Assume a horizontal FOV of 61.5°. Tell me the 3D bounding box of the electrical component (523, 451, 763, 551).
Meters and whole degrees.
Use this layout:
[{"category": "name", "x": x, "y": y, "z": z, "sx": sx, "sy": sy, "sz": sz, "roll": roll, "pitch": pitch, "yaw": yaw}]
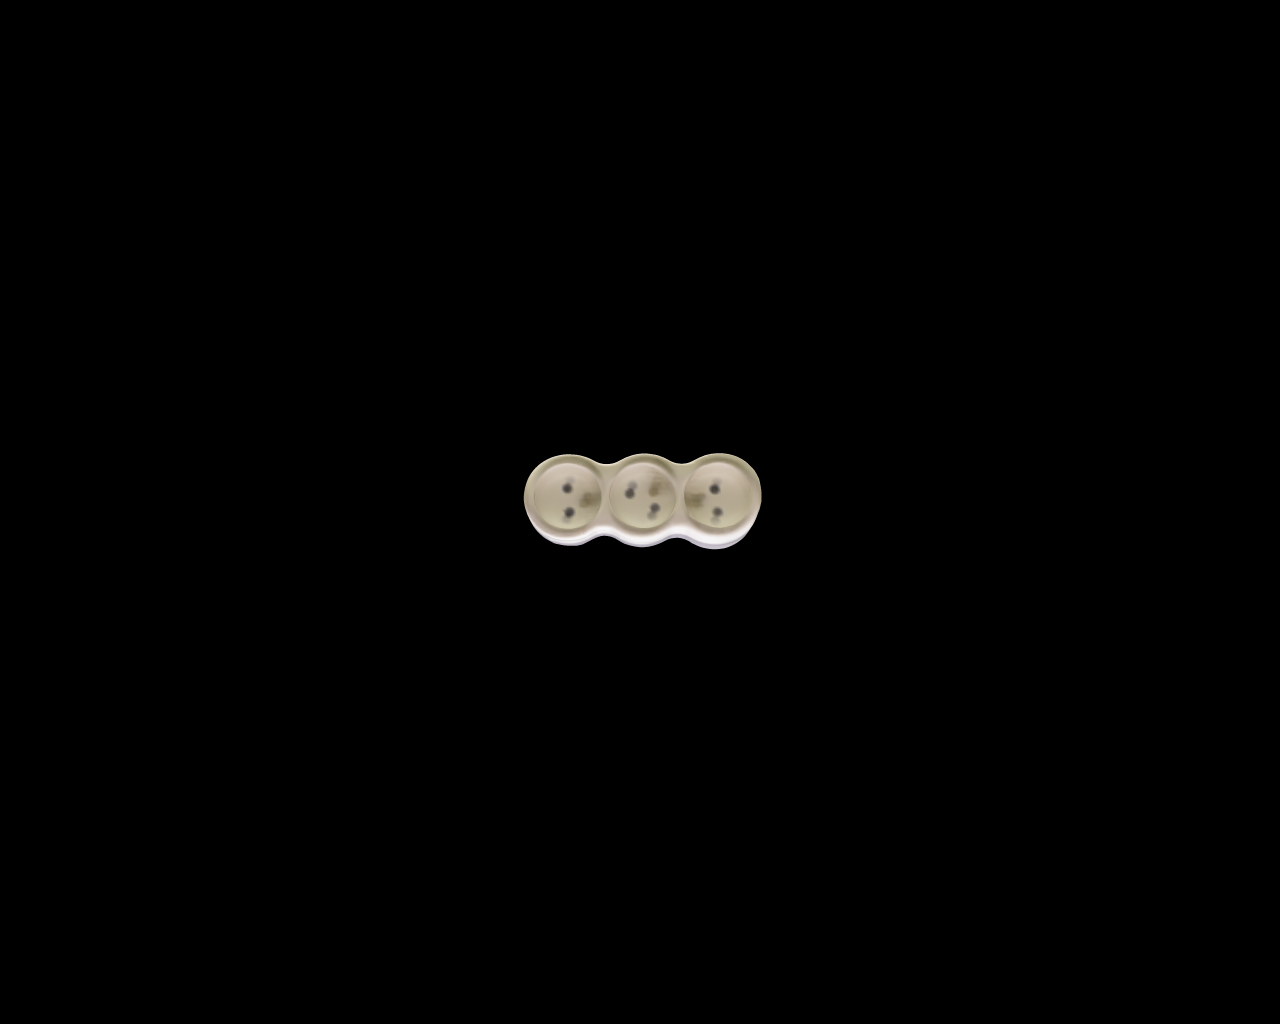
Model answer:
[{"category": "electrical component", "x": 0.001, "y": -0.003, "z": 0.650, "sx": 0.138, "sy": 0.052, "sz": 0.073, "roll": 0, "pitch": -11, "yaw": -2}]
